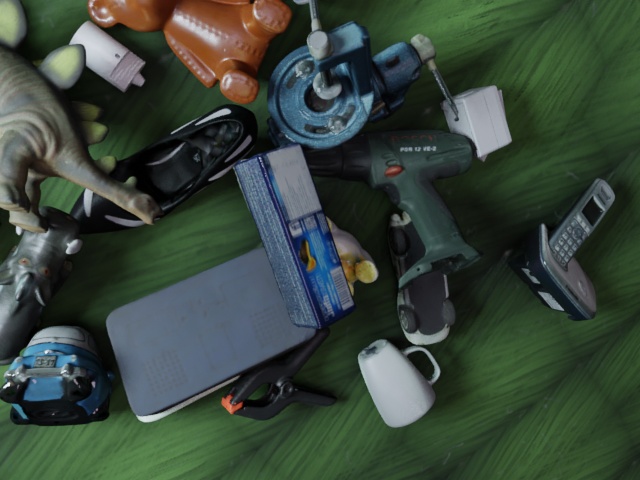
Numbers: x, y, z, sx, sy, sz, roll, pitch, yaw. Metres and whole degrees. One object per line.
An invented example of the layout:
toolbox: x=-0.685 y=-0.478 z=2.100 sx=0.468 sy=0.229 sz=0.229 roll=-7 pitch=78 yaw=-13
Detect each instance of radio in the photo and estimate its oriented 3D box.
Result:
radio: x=-0.131 y=0.108 z=0.658 sx=0.230 sy=0.073 sz=0.131 roll=-24 pitch=80 yaw=-12

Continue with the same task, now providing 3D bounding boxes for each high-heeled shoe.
high-heeled shoe: x=-0.178 y=-0.068 z=0.595 sx=0.249 sy=0.145 sz=0.086 roll=-36 pitch=107 yaw=-8

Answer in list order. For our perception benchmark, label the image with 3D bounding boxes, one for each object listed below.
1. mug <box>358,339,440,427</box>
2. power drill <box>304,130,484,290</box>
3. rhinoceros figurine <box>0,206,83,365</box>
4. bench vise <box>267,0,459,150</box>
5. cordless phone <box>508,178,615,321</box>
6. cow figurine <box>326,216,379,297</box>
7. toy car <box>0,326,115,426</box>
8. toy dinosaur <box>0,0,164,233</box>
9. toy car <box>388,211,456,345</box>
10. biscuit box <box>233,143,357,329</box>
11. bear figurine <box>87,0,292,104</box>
mug: x=0.111 y=0.189 z=0.759 sx=0.109 sy=0.081 sz=0.107 roll=-35 pitch=99 yaw=-1
power drill: x=0.101 y=-0.045 z=0.681 sx=0.232 sy=0.086 sz=0.207 roll=-14 pitch=67 yaw=-15
rhinoceros figurine: x=-0.329 y=0.047 z=0.595 sx=0.073 sy=0.112 sz=0.190 roll=30 pitch=100 yaw=-17
bench vise: x=0.034 y=-0.175 z=0.585 sx=0.224 sy=0.240 sz=0.129 roll=-18 pitch=83 yaw=5
cordless phone: x=0.389 y=0.012 z=0.800 sx=0.146 sy=0.089 sz=0.184 roll=44 pitch=83 yaw=-18
cow figurine: x=-0.001 y=-0.004 z=0.691 sx=0.167 sy=0.098 sz=0.068 roll=44 pitch=104 yaw=-4
toy car: x=-0.302 y=0.152 z=0.622 sx=0.109 sy=0.161 sz=0.103 roll=0 pitch=56 yaw=-11
toy dinosaur: x=-0.358 y=-0.155 z=0.526 sx=0.471 sy=0.105 sz=0.198 roll=30 pitch=64 yaw=-10
toy car: x=0.142 y=0.050 z=0.753 sx=0.073 sy=0.056 sz=0.201 roll=-11 pitch=102 yaw=-6
biscuit box: x=-0.026 y=-0.002 z=0.601 sx=0.059 sy=0.063 sz=0.202 roll=-25 pitch=101 yaw=-35
bear figurine: x=-0.146 y=-0.245 z=0.580 sx=0.196 sy=0.132 sz=0.120 roll=24 pitch=103 yaw=-25
